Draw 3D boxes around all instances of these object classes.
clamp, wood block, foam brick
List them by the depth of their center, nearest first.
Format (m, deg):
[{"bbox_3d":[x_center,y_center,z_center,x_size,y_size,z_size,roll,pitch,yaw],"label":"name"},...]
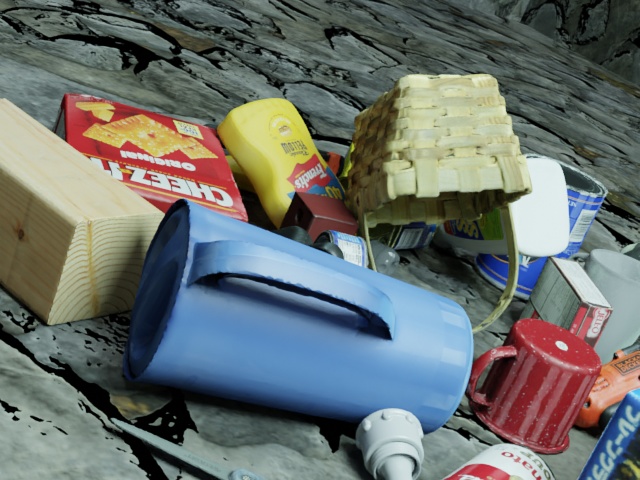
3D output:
[{"bbox_3d":[-0.233,-0.029,0.845,0.206,0.091,0.090,34,25,29],"label":"wood block"},{"bbox_3d":[-0.047,0.030,0.916,0.039,0.120,0.171,62,-6,-11],"label":"clamp"},{"bbox_3d":[-0.007,0.001,1.013,0.051,0.078,0.053,13,23,-27],"label":"foam brick"},{"bbox_3d":[-0.025,-0.098,1.243,0.164,0.036,0.210,8,8,-36],"label":"clamp"}]

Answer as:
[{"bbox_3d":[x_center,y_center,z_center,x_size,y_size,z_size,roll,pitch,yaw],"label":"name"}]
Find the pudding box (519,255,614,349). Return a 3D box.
[{"bbox_3d":[0.238,0.077,1.048,0.039,0.090,0.113,16,21,-14],"label":"pudding box"}]

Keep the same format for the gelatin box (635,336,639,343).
[{"bbox_3d":[0.386,0.118,1.180,0.073,0.030,0.089,22,21,4],"label":"gelatin box"}]

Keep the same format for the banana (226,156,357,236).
[{"bbox_3d":[-0.046,-0.050,1.167,0.198,0.037,0.069,21,45,5],"label":"banana"}]

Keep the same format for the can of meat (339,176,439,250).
[{"bbox_3d":[0.071,-0.028,1.195,0.102,0.057,0.083,35,22,32],"label":"can of meat"}]

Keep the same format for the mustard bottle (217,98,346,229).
[{"bbox_3d":[-0.023,-0.054,1.095,0.096,0.058,0.192,-15,69,-48],"label":"mustard bottle"}]

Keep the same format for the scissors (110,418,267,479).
[{"bbox_3d":[-0.041,0.165,0.660,0.201,0.016,0.096,19,20,-7],"label":"scissors"}]

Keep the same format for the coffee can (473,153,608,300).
[{"bbox_3d":[0.248,-0.013,1.210,0.102,0.140,0.103,19,21,-8],"label":"coffee can"}]

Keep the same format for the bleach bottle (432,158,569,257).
[{"bbox_3d":[0.176,-0.024,1.168,0.068,0.102,0.251,-1,-5,-19],"label":"bleach bottle"}]

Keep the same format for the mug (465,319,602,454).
[{"bbox_3d":[0.174,0.118,0.896,0.117,0.081,0.093,12,23,-24],"label":"mug"}]

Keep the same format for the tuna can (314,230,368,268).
[{"bbox_3d":[0.010,0.035,0.934,0.033,0.086,0.086,14,22,-16],"label":"tuna can"}]

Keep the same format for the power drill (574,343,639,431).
[{"bbox_3d":[0.331,0.156,0.922,0.184,0.057,0.188,-19,37,-20],"label":"power drill"}]

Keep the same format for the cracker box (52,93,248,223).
[{"bbox_3d":[-0.168,-0.059,1.010,0.164,0.072,0.214,13,23,-20],"label":"cracker box"}]

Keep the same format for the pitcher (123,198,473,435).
[{"bbox_3d":[-0.009,0.063,0.775,0.242,0.145,0.149,17,19,-20],"label":"pitcher"}]

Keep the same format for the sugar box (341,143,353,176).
[{"bbox_3d":[0.112,-0.064,1.339,0.176,0.048,0.093,24,20,-6],"label":"sugar box"}]

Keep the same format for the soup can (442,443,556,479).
[{"bbox_3d":[0.108,0.179,0.700,0.069,0.068,0.102,32,22,25],"label":"soup can"}]
